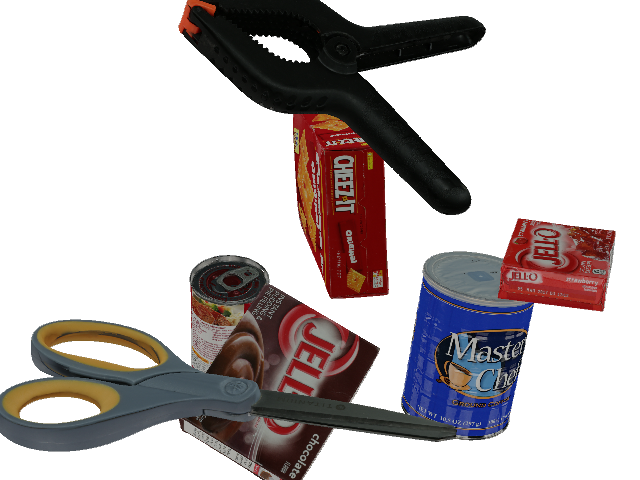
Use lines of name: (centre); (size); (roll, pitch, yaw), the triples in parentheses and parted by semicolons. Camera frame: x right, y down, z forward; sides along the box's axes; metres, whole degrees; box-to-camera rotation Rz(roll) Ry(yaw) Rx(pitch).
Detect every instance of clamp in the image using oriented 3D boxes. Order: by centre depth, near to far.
clamp: (0.012, -0.102, 0.680); (0.209, 0.164, 0.036); (12, -35, -15)

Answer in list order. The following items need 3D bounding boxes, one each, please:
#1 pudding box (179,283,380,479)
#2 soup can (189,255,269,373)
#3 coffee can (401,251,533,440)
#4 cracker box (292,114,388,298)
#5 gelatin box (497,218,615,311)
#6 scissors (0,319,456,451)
pudding box: (-0.027, 0.098, 0.705); (0.090, 0.113, 0.039); (29, -23, 9)
soup can: (-0.080, 0.073, 0.933); (0.068, 0.102, 0.068); (3, 35, -2)
coffee can: (0.134, 0.094, 0.968); (0.103, 0.140, 0.103); (6, 22, -3)
cracker box: (0.019, -0.052, 1.168); (0.072, 0.164, 0.214); (-6, 20, -7)
gelatin box: (0.171, 0.016, 0.767); (0.073, 0.030, 0.089); (8, 25, 16)
scissors: (-0.052, 0.076, 0.457); (0.202, 0.016, 0.096); (15, 30, 24)
